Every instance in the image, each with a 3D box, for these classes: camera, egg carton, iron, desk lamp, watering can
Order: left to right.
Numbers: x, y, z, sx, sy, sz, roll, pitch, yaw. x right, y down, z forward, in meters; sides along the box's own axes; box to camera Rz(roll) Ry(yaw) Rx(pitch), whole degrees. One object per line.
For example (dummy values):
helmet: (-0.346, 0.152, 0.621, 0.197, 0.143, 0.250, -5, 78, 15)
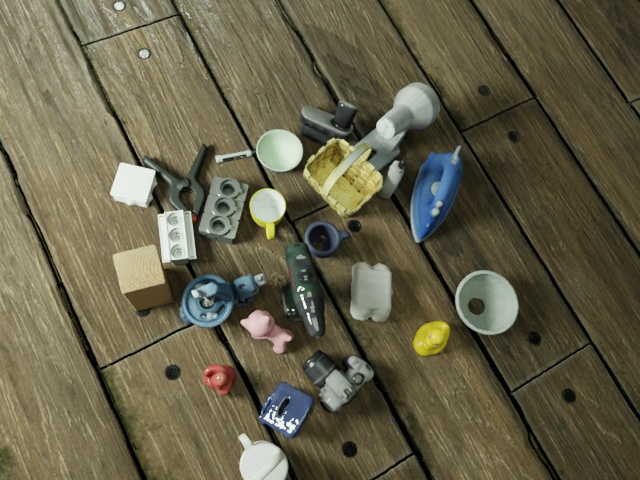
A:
watering can: (-0.112, 0.490, 1.222, 0.173, 0.194, 0.101, 30, 71, 0)
camera: (0.036, 0.315, 1.351, 0.143, 0.100, 0.137, -42, 84, -18)
egg carton: (0.128, 0.131, 1.440, 0.107, 0.069, 0.150, 5, 73, -8)
desk lamp: (0.197, -0.292, 1.504, 0.203, 0.213, 0.118, -42, 84, -18)
iron: (0.314, -0.124, 1.512, 0.118, 0.141, 0.258, 21, 71, -3)

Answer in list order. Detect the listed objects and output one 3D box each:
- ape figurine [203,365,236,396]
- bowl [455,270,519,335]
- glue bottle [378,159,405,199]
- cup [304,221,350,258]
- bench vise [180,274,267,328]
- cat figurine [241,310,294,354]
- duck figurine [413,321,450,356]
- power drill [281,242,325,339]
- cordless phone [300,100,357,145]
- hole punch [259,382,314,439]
ape figurine: (-0.228, 0.318, 1.308, 0.076, 0.092, 0.078, -19, 77, -15)
bowl: (0.419, 0.166, 1.477, 0.167, 0.074, 0.167, 3, 73, -9)
glue bottle: (0.193, -0.170, 1.488, 0.037, 0.173, 0.078, 18, 71, -4)
cup: (0.013, 0.005, 1.444, 0.118, 0.095, 0.091, -12, 75, -13)
bench vise: (-0.227, 0.111, 1.304, 0.208, 0.219, 0.121, -40, 83, -18)
cat figurine: (-0.121, 0.209, 1.347, 0.128, 0.117, 0.067, 29, 71, 0)
duck figurine: (0.287, 0.241, 1.425, 0.105, 0.086, 0.077, -36, 82, -18)
power drill: (-0.038, 0.129, 1.337, 0.076, 0.208, 0.229, -10, 75, -12)
cordless phone: (0.026, -0.331, 1.501, 0.147, 0.185, 0.094, 20, 71, -3)
hole punch: (-0.078, 0.391, 1.313, 0.101, 0.091, 0.109, 31, 71, 1)
